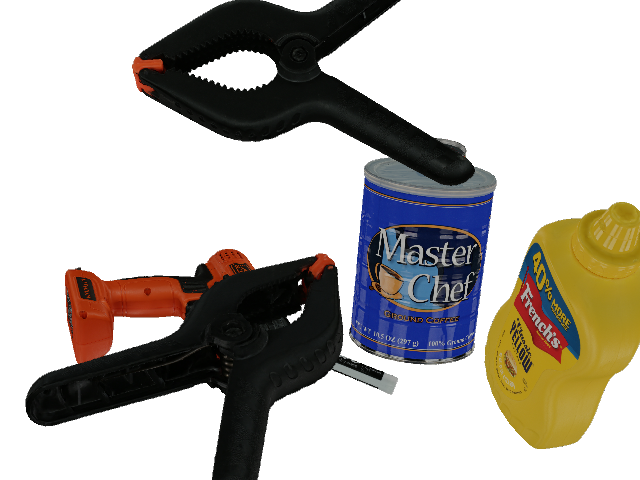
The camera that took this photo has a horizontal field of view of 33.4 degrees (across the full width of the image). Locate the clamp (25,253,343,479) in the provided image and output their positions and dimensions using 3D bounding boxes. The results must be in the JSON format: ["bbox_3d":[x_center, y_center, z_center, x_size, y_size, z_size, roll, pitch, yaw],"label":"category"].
[{"bbox_3d":[-0.037,0.063,0.503,0.120,0.039,0.171,34,49,29],"label":"clamp"}]

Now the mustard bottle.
[{"bbox_3d":[0.153,0.043,0.648,0.058,0.096,0.192,-6,-36,-13],"label":"mustard bottle"}]

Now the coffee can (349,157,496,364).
[{"bbox_3d":[0.079,0.013,0.845,0.103,0.140,0.103,4,17,-1],"label":"coffee can"}]

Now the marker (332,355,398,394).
[{"bbox_3d":[0.021,0.127,1.099,0.121,0.020,0.020,22,2,6],"label":"marker"}]

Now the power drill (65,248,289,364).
[{"bbox_3d":[-0.127,0.066,0.951,0.187,0.057,0.185,-4,22,-19],"label":"power drill"}]

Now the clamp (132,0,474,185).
[{"bbox_3d":[-0.007,-0.098,0.656,0.210,0.164,0.036,-9,-20,-6],"label":"clamp"}]

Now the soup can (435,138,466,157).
[{"bbox_3d":[0.134,-0.061,1.257,0.068,0.102,0.068,0,27,0],"label":"soup can"}]
